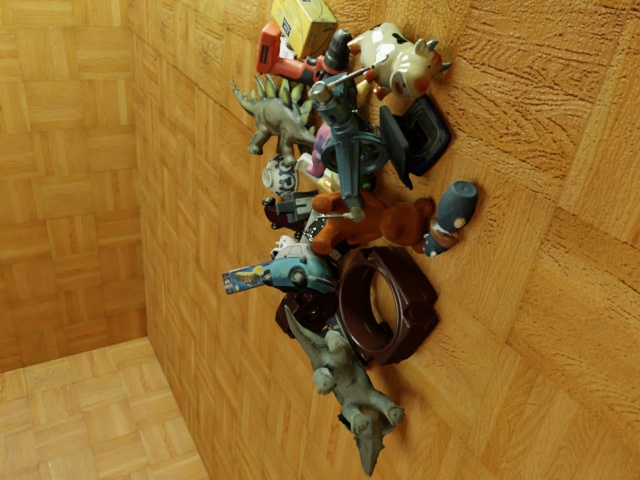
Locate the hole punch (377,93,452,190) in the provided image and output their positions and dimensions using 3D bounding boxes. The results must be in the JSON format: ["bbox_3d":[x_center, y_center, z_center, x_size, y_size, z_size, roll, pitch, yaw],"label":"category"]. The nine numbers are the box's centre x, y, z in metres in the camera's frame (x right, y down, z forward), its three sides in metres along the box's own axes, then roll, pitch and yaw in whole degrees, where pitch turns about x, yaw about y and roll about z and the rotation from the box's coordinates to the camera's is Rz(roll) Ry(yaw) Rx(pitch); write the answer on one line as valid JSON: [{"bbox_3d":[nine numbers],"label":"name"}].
[{"bbox_3d":[0.160,-0.176,0.927,0.115,0.092,0.142,83,162,-67],"label":"hole punch"}]

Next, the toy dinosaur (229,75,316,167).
[{"bbox_3d":[-0.109,-0.304,1.331,0.472,0.105,0.198,27,116,44],"label":"toy dinosaur"}]

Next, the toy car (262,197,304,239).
[{"bbox_3d":[-0.090,-0.061,1.424,0.202,0.053,0.089,19,131,56],"label":"toy car"}]

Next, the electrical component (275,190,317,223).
[{"bbox_3d":[-0.058,-0.078,1.295,0.048,0.119,0.074,-8,95,61],"label":"electrical component"}]

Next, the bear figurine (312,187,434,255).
[{"bbox_3d":[0.098,-0.027,0.976,0.196,0.132,0.120,16,118,27],"label":"bear figurine"}]

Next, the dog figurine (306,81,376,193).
[{"bbox_3d":[0.055,-0.206,1.066,0.192,0.108,0.219,50,138,42],"label":"dog figurine"}]

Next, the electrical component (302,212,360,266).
[{"bbox_3d":[0.043,-0.026,1.118,0.058,0.134,0.114,45,180,41],"label":"electrical component"}]

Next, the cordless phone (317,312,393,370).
[{"bbox_3d":[0.084,0.211,1.207,0.184,0.089,0.147,-51,54,41],"label":"cordless phone"}]

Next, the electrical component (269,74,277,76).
[{"bbox_3d":[-0.119,-0.452,1.347,0.102,0.045,0.078,38,130,50],"label":"electrical component"}]

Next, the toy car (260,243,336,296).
[{"bbox_3d":[-0.042,0.059,1.137,0.162,0.109,0.103,0,71,36],"label":"toy car"}]

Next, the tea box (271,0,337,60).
[{"bbox_3d":[-0.038,-0.484,1.168,0.170,0.068,0.098,61,147,28],"label":"tea box"}]

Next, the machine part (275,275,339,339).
[{"bbox_3d":[-0.018,0.158,1.254,0.056,0.179,0.179,52,141,34],"label":"machine part"}]

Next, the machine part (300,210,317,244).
[{"bbox_3d":[-0.003,-0.004,1.266,0.079,0.079,0.243,60,145,30],"label":"machine part"}]

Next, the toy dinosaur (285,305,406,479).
[{"bbox_3d":[0.047,0.289,1.116,0.404,0.131,0.192,58,167,-1],"label":"toy dinosaur"}]

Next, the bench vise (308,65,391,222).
[{"bbox_3d":[0.049,-0.151,0.901,0.223,0.129,0.240,56,-150,-64],"label":"bench vise"}]

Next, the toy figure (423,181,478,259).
[{"bbox_3d":[0.214,-0.027,0.891,0.058,0.064,0.154,22,136,8],"label":"toy figure"}]

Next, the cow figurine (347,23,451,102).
[{"bbox_3d":[0.133,-0.299,0.899,0.127,0.085,0.195,-34,44,16],"label":"cow figurine"}]

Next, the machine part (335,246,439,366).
[{"bbox_3d":[0.123,0.127,1.058,0.202,0.087,0.200,57,137,31],"label":"machine part"}]

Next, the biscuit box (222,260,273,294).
[{"bbox_3d":[-0.155,0.092,1.438,0.063,0.203,0.059,-22,84,60],"label":"biscuit box"}]
